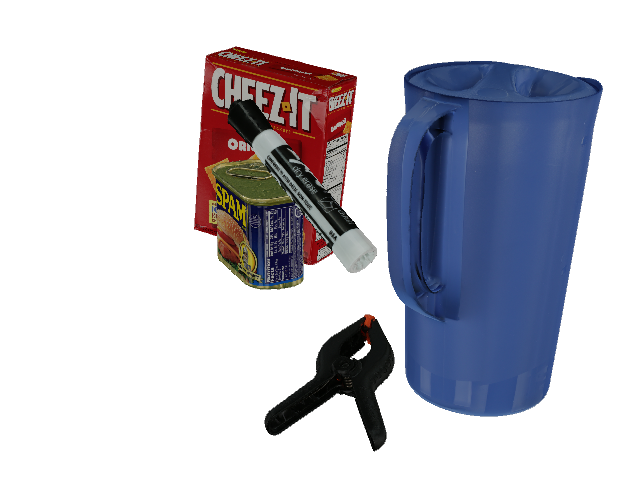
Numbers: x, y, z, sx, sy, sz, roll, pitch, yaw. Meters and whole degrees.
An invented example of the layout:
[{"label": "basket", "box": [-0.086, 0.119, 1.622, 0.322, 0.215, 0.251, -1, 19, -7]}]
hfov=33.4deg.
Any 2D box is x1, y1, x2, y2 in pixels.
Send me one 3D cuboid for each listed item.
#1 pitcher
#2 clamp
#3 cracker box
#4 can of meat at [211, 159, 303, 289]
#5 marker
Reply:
[{"label": "pitcher", "box": [0.112, 0.000, 0.756, 0.149, 0.243, 0.145, 1, 20, -3]}, {"label": "clamp", "box": [0.034, 0.140, 1.050, 0.120, 0.039, 0.171, 16, 46, 24]}, {"label": "cracker box", "box": [-0.056, -0.095, 1.211, 0.164, 0.214, 0.072, 18, 26, 24]}, {"label": "can of meat", "box": [-0.053, -0.014, 0.910, 0.057, 0.084, 0.102, -10, 25, -24]}, {"label": "marker", "box": [-0.013, -0.032, 0.570, 0.020, 0.121, 0.020, -32, -25, -17]}]
